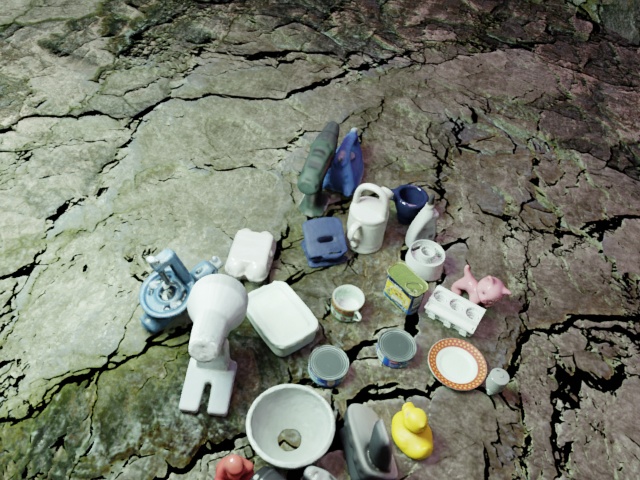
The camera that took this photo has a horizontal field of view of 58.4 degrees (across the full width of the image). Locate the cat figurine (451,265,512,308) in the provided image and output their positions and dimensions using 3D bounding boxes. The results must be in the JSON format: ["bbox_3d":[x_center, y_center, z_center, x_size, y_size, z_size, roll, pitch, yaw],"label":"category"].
[{"bbox_3d":[0.385,0.111,1.359,0.067,0.118,0.127,-26,55,-28],"label":"cat figurine"}]

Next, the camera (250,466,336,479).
[{"bbox_3d":[-0.053,0.445,0.996,0.136,0.101,0.143,33,51,22],"label":"camera"}]

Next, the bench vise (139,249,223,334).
[{"bbox_3d":[-0.306,0.076,1.227,0.121,0.220,0.208,23,48,14],"label":"bench vise"}]

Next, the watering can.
[{"bbox_3d":[0.124,-0.069,1.441,0.101,0.194,0.173,13,47,5],"label":"watering can"}]

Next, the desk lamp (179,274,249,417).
[{"bbox_3d":[-0.210,0.203,1.124,0.118,0.213,0.203,6,46,-2],"label":"desk lamp"}]

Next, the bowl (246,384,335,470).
[{"bbox_3d":[-0.057,0.365,1.089,0.167,0.075,0.167,4,47,-4],"label":"bowl"}]

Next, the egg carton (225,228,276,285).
[{"bbox_3d":[-0.165,0.039,1.385,0.107,0.069,0.150,9,46,0],"label":"egg carton"}]

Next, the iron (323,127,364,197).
[{"bbox_3d":[0.076,-0.244,1.635,0.118,0.141,0.258,15,47,7],"label":"iron"}]

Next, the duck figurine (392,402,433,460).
[{"bbox_3d":[0.186,0.366,1.113,0.078,0.086,0.104,-12,50,-18],"label":"duck figurine"}]

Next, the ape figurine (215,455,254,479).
[{"bbox_3d":[-0.154,0.414,1.018,0.078,0.092,0.076,-15,51,-20],"label":"ape figurine"}]

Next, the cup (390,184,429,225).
[{"bbox_3d":[0.226,-0.092,1.544,0.117,0.095,0.092,14,47,5],"label":"cup"}]

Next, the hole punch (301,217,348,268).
[{"bbox_3d":[0.013,0.005,1.426,0.109,0.091,0.101,-9,49,-15],"label":"hole punch"}]

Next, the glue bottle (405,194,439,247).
[{"bbox_3d":[0.269,-0.050,1.457,0.078,0.173,0.037,-14,50,-19],"label":"glue bottle"}]

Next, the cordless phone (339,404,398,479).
[{"bbox_3d":[0.098,0.352,1.046,0.094,0.185,0.147,-9,49,-15],"label":"cordless phone"}]

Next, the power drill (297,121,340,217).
[{"bbox_3d":[-0.004,-0.174,1.512,0.075,0.208,0.230,15,47,7],"label":"power drill"}]
